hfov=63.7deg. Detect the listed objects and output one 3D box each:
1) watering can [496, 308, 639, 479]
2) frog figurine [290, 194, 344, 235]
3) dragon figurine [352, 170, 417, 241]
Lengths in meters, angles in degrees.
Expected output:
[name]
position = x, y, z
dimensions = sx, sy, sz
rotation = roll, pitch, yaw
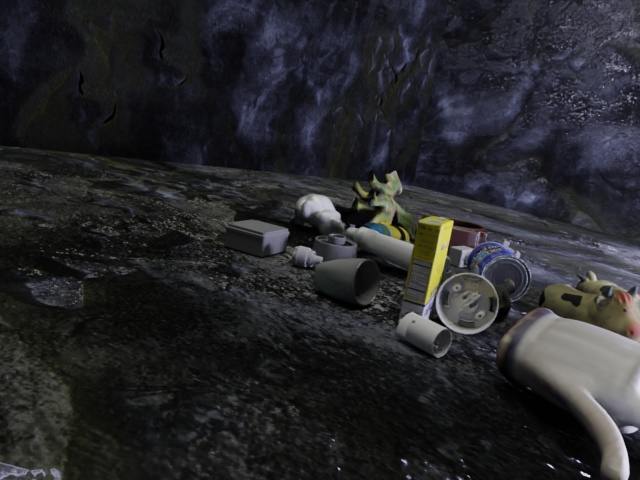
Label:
[watering can]
position = 0.309, 0.164, 0.600
dimensions = 0.348, 0.103, 0.226
rotation = -2, 15, -43
[frog figurine]
position = 0.005, -0.075, 1.490
dimensions = 0.136, 0.124, 0.159
rotation = 25, -11, -30
[dragon figurine]
position = 0.220, -0.082, 1.596
dimensions = 0.241, 0.120, 0.421
rotation = 27, 41, -25
